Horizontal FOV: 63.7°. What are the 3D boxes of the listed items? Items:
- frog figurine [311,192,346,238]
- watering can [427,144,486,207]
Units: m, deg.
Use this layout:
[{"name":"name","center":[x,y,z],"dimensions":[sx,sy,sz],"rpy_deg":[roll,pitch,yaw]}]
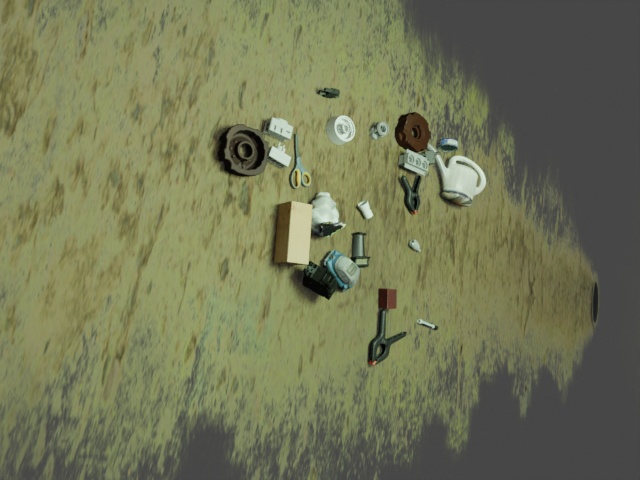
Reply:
[{"name":"frog figurine","center":[0.006,-0.094,1.860],"dimensions":[0.138,0.120,0.162],"rpy_deg":[-8,55,-28]},{"name":"watering can","center":[0.592,-0.280,2.295],"dimensions":[0.346,0.103,0.227],"rpy_deg":[21,74,-18]}]
